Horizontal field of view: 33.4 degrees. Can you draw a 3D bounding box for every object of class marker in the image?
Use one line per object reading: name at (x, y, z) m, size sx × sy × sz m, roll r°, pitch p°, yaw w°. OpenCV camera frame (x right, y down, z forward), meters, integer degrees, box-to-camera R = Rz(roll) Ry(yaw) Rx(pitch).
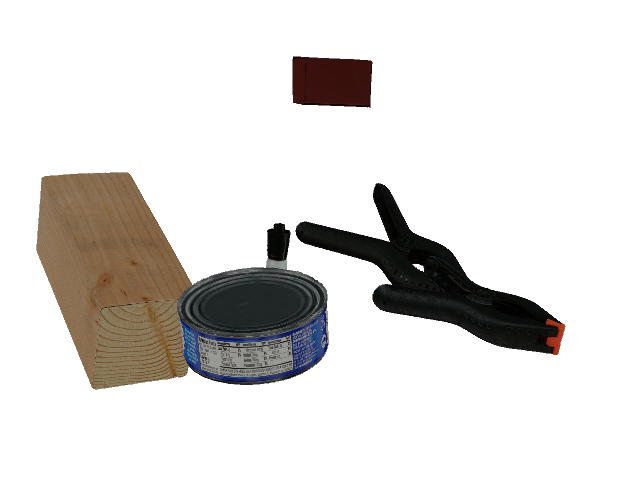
marker at (-0.038, 0.045, 0.870) m, size 0.020 × 0.121 × 0.020 m, roll 4°, pitch 16°, yaw -1°

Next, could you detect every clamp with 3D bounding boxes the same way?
clamp at (0.084, 0.015, 1.246) m, size 0.164 × 0.036 × 0.210 m, roll -22°, pitch 52°, yaw -39°
clamp at (0.145, 0.058, 0.991) m, size 0.172 × 0.039 × 0.120 m, roll 19°, pitch 30°, yaw 17°

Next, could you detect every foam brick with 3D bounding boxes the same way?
foam brick at (0.012, -0.173, 1.165) m, size 0.078 × 0.051 × 0.053 m, roll 0°, pitch 11°, yaw -16°

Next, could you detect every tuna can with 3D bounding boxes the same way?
tuna can at (-0.038, 0.048, 0.611) m, size 0.086 × 0.034 × 0.086 m, roll -3°, pitch 23°, yaw 1°

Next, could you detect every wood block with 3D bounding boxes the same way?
wood block at (-0.191, 0.029, 0.979) m, size 0.090 × 0.091 × 0.206 m, roll -5°, pitch 36°, yaw -28°
